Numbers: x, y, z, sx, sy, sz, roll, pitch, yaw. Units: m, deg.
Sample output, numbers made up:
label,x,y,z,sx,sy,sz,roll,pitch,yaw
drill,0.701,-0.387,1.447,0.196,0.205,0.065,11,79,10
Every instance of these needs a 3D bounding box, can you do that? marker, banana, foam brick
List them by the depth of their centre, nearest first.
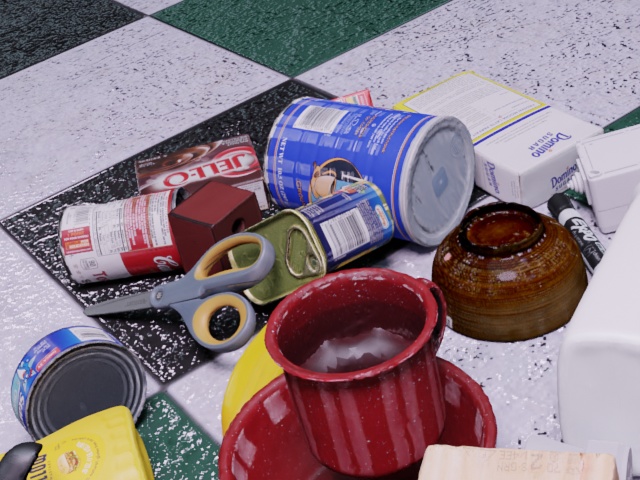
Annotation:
label,x,y,z,sx,sy,sz,roll,pitch,yaw
banana,-0.011,0.073,0.744,0.070,0.037,0.197,16,43,44
marker,0.196,-0.001,0.797,0.020,0.020,0.121,-15,33,-1
foam brick,-0.077,0.002,0.842,0.051,0.078,0.052,16,44,36

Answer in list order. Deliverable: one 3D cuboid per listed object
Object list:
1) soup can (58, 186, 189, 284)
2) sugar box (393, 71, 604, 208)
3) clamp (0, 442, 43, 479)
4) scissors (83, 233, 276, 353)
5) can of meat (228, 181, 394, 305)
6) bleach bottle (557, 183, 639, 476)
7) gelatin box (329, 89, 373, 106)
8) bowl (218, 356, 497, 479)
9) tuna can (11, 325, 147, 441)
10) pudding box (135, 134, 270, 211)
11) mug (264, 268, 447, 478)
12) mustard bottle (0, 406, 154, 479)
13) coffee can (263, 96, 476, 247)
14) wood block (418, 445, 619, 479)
label,x,y,z,sx,sy,sz,roll,pitch,yaw
soup can,-0.158,-0.003,0.888,0.102,0.068,0.068,-9,33,8
sugar box,0.152,-0.090,0.926,0.093,0.048,0.176,-27,39,-19
clamp,-0.186,0.207,0.580,0.171,0.120,0.039,-40,-6,-8
scissors,-0.111,0.057,0.794,0.202,0.016,0.096,-27,52,31
can of meat,-0.005,0.001,0.797,0.083,0.057,0.102,-25,0,-40
bleach bottle,0.214,0.032,0.684,0.068,0.102,0.250,4,30,26
gelatin box,0.012,-0.109,0.982,0.073,0.030,0.089,-16,-3,0
bowl,0.025,0.134,0.621,0.162,0.055,0.162,-10,33,6
tuna can,-0.161,0.101,0.714,0.086,0.086,0.034,-30,34,-24
pudding box,-0.107,-0.050,0.967,0.113,0.039,0.090,-16,33,-4
mug,0.031,0.068,0.590,0.093,0.081,0.117,16,44,38
mustard bottle,-0.196,0.171,0.647,0.191,0.058,0.096,-19,38,-8
coffee can,0.040,-0.058,0.865,0.141,0.103,0.102,13,41,36
wood block,0.075,0.197,0.440,0.090,0.091,0.206,-2,45,23
